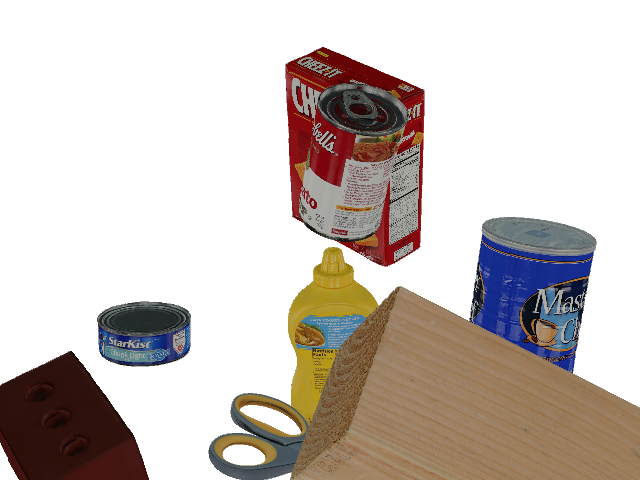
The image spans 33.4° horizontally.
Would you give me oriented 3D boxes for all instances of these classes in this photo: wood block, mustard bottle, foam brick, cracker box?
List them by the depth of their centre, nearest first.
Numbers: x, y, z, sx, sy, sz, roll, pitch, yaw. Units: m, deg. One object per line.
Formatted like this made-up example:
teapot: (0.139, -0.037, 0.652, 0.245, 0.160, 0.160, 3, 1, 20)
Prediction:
foam brick: (-0.126, 0.105, 0.534, 0.052, 0.051, 0.078, -26, 42, -24)
wood block: (0.102, 0.121, 0.567, 0.206, 0.090, 0.090, 27, -34, -7)
mustard bottle: (0.015, 0.098, 1.094, 0.096, 0.192, 0.058, -1, 23, 1)
cracker box: (0.037, -0.095, 1.243, 0.072, 0.214, 0.164, -30, 44, -33)

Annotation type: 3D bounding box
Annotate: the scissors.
scissors: (-0.002, 0.179, 0.825, 0.202, 0.016, 0.096, 27, 40, 30)

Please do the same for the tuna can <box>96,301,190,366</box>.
tuna can: (-0.163, 0.086, 0.986, 0.086, 0.034, 0.086, 1, 16, -1)

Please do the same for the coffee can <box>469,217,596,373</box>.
coffee can: (0.190, 0.059, 0.982, 0.103, 0.140, 0.103, 5, 16, -2)

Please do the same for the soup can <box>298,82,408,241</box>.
soup can: (0.023, -0.058, 0.808, 0.068, 0.102, 0.068, 7, 38, -6)
